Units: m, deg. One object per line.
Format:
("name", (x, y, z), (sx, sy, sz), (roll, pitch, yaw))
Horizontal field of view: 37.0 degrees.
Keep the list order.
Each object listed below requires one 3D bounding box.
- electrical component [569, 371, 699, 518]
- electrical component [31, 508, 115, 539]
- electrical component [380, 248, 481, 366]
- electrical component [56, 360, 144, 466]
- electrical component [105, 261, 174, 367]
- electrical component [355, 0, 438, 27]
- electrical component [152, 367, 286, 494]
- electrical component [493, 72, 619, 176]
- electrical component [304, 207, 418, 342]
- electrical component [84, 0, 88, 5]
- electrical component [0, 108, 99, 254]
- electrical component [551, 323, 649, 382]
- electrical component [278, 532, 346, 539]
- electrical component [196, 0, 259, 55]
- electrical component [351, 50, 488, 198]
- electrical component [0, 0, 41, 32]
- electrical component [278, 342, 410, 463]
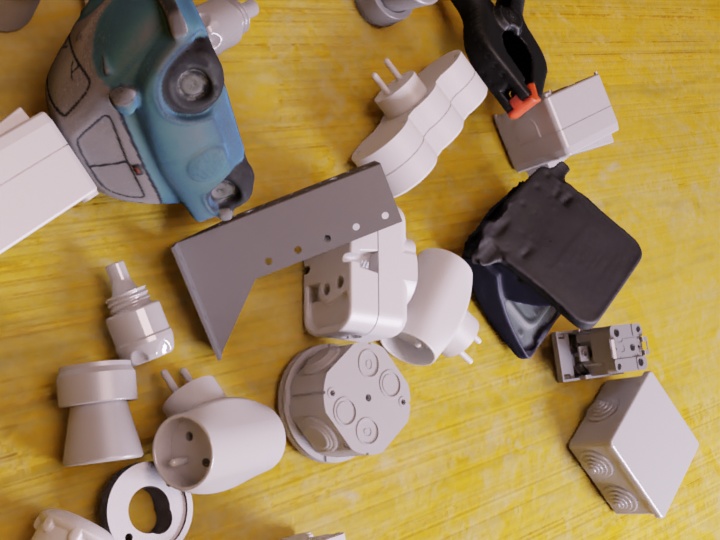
("electrical component", (0.230, 0.147, 0.905), (0.099, 0.048, 0.099), (54, 52, -17))
("electrical component", (-0.163, 0.163, 0.578), (0.048, 0.048, 0.062), (38, 65, -27))
("electrical component", (0.060, 0.038, 0.792), (0.079, 0.044, 0.077), (43, 56, -24))
("electrical component", (-0.148, 0.081, 0.609), (0.045, 0.045, 0.055), (0, 80, -40))
("electrical component", (-0.135, 0.025, 0.639), (0.035, 0.035, 0.061), (-22, 92, -41))
("electrical component", (0.029, -0.213, 0.817), (0.045, 0.055, 0.045), (10, 73, -38))
("electrical component", (-0.093, 0.091, 0.648), (0.079, 0.043, 0.077), (53, 21, 19))
("electrical component", (0.172, -0.123, 0.911), (0.096, 0.062, 0.061), (-28, 98, -40))
("electrical component", (0.000, 0.000, 0.744), (0.059, 0.054, 0.095), (10, 73, -38))
("electrical component", (-0.138, -0.174, 0.665), (0.048, 0.062, 0.048), (10, 73, -38))
("electrical component", (-0.204, -0.038, 0.579), (0.096, 0.062, 0.061), (-42, 107, -38))
("electrical component", (0.199, 0.067, 0.888), (0.081, 0.064, 0.042), (-3, 80, -40))
("electrical component", (-0.051, 0.199, 0.658), (0.089, 0.050, 0.055), (-7, 84, -41))
("electrical component", (-0.091, -0.166, 0.721), (0.061, 0.035, 0.035), (-40, 105, -41))
("electrical component", (0.036, -0.124, 0.805), (0.073, 0.052, 0.138), (50, 53, -19))
("electrical component", (-0.195, -0.168, 0.614), (0.044, 0.065, 0.044), (10, 73, -38))
("electrical component", (-0.010, 0.087, 0.718), (0.080, 0.051, 0.080), (10, 73, -38))
